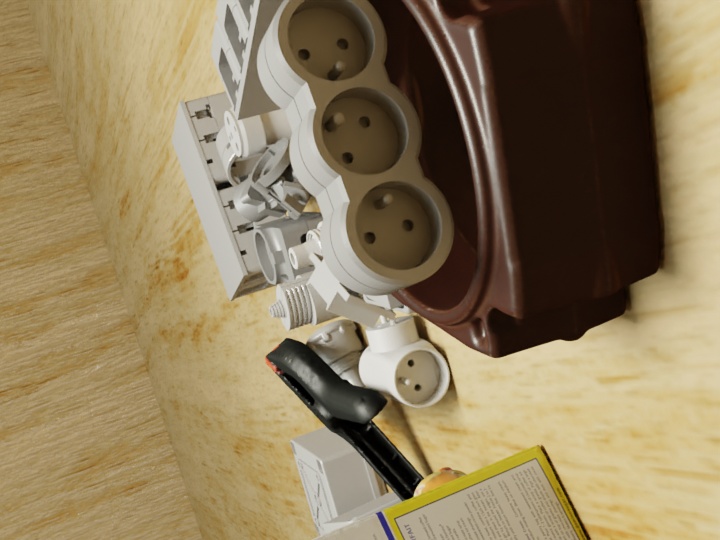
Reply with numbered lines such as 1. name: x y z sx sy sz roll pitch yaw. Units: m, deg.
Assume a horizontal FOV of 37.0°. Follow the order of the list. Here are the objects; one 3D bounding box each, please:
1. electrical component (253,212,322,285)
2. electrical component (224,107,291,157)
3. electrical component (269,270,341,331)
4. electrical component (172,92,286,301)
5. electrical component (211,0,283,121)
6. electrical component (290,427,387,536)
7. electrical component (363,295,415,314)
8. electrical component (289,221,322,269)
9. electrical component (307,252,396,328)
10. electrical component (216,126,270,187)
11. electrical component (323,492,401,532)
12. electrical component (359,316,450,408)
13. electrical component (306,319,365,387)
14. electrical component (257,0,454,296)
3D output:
1. electrical component: -0.058 -0.020 0.949 0.089 0.056 0.050 -169 63 -70
2. electrical component: -0.084 -0.124 0.924 0.045 0.055 0.045 162 90 -72
3. electrical component: -0.036 0.022 0.882 0.043 0.081 0.043 162 90 -72
4. electrical component: -0.129 -0.075 1.096 0.105 0.060 0.186 132 118 -70
5. electrical component: -0.044 -0.171 0.706 0.150 0.089 0.061 118 131 -66
6. electrical component: -0.017 0.214 1.049 0.109 0.056 0.108 -174 67 -70
7. electrical component: 0.027 -0.010 0.700 0.096 0.061 0.061 -169 63 -70
8. electrical component: -0.024 -0.018 0.840 0.048 0.062 0.048 162 90 -72
9. electrical component: 0.000 0.000 0.779 0.063 0.042 0.081 -60 31 10
10. electrical component: -0.104 -0.109 1.003 0.055 0.055 0.047 90 158 -44
11. electrical component: 0.019 0.230 0.925 0.057 0.078 0.113 66 161 7
12. electrical component: 0.027 0.058 0.794 0.077 0.043 0.079 -178 71 -71
13. electrical component: -0.015 0.077 0.938 0.062 0.048 0.048 61 160 12
14. electrical component: -0.007 -0.054 0.498 0.074 0.052 0.138 151 100 -72
